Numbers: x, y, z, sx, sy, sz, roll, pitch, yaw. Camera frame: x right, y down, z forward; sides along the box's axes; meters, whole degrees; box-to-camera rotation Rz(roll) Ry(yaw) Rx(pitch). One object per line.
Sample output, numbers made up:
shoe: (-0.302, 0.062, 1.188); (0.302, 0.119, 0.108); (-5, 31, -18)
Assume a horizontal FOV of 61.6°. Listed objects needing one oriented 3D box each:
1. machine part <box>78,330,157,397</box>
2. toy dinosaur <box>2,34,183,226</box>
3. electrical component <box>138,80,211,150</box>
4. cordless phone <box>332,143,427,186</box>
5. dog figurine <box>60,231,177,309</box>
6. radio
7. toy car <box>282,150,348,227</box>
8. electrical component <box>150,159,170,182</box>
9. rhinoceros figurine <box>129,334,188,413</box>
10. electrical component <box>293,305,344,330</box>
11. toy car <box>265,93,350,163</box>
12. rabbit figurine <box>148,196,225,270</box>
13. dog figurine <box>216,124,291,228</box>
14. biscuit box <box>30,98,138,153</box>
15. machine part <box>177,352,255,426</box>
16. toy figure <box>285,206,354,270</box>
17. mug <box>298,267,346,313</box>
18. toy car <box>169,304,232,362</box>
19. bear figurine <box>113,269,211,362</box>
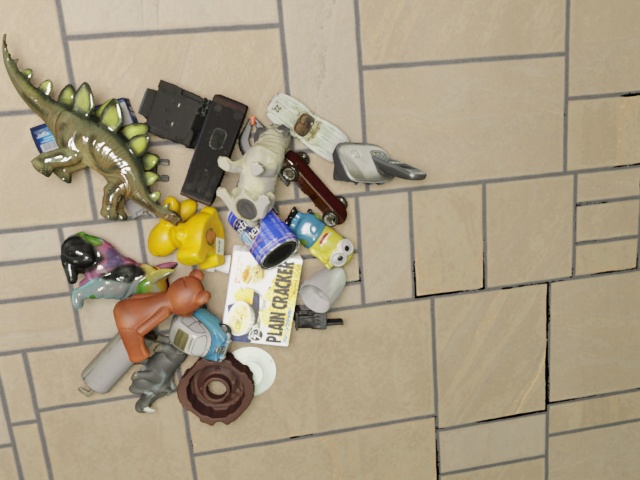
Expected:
machine part: (-0.455, 0.262, 1.218); (0.079, 0.079, 0.243); (41, 92, -15)
toy dinosaur: (-0.454, -0.193, 1.052); (0.471, 0.105, 0.198); (39, 88, -13)
electrical component: (-0.308, -0.265, 1.126); (0.134, 0.058, 0.114); (22, 95, 6)
cordless phone: (0.125, -0.151, 1.158); (0.146, 0.184, 0.088); (-4, 110, -35)
dog figurine: (-0.427, 0.060, 1.169); (0.219, 0.108, 0.191); (-12, 101, -11)
radio: (-0.222, -0.189, 1.133); (0.073, 0.131, 0.229); (19, 98, -10)
toy car: (-0.014, -0.113, 1.207); (0.053, 0.089, 0.202); (-33, 107, 37)
electrical component: (-0.377, -0.156, 1.171); (0.094, 0.021, 0.063); (4, 102, -11)
rhinoceros figurine: (-0.378, 0.311, 1.249); (0.112, 0.073, 0.190); (32, 93, -24)
electrical component: (-0.004, 0.181, 1.276); (0.119, 0.075, 0.047); (-2, 102, -5)
toy car: (-0.026, -0.247, 1.192); (0.201, 0.056, 0.073); (32, 95, -14)
rabbit figurine: (-0.304, -0.012, 1.162); (0.173, 0.122, 0.162); (-7, 87, 26)
dog figurine: (-0.115, -0.138, 1.123); (0.121, 0.190, 0.172); (21, 126, 14)
biscuit box: (-0.487, -0.235, 1.116); (0.203, 0.063, 0.059); (-20, 105, -4)
machine part: (-0.242, 0.347, 1.268); (0.179, 0.056, 0.179); (0, 102, 0)
toy figure: (0.000, -0.007, 1.236); (0.180, 0.089, 0.082); (34, 108, -6)
mug: (0.007, 0.109, 1.256); (0.107, 0.110, 0.080); (-40, 115, -42)
toy car: (-0.280, 0.209, 1.194); (0.162, 0.103, 0.109); (34, 111, 25)
bear figurine: (-0.324, 0.150, 1.128); (0.196, 0.120, 0.131); (-19, 132, -19)
